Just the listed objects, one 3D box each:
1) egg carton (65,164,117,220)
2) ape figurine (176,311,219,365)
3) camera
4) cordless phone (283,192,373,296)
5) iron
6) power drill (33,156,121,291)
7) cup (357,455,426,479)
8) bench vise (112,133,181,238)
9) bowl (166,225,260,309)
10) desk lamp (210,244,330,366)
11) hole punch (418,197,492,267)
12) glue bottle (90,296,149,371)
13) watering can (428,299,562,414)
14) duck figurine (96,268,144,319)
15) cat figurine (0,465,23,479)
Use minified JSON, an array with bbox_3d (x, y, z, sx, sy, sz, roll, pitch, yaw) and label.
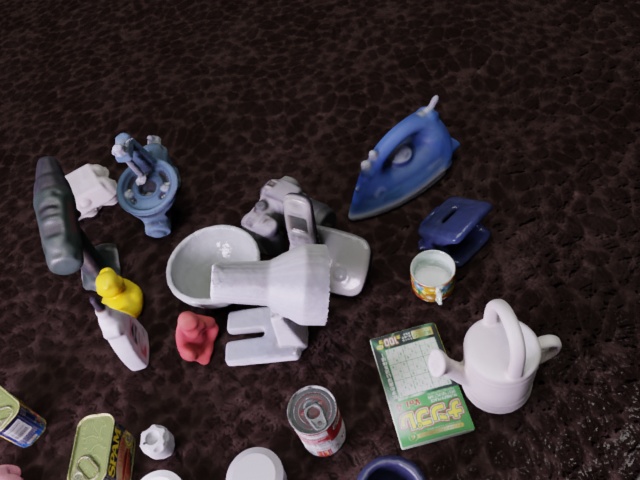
[{"bbox_3d":[-0.497,-0.091,1.192,0.150,0.069,0.107,-33,54,-14],"label":"egg carton"},{"bbox_3d":[-0.206,0.150,0.933,0.078,0.092,0.076,-38,55,-17],"label":"ape figurine"},{"bbox_3d":[-0.051,-0.043,1.043,0.136,0.101,0.143,23,61,26],"label":"camera"},{"bbox_3d":[0.009,0.003,0.941,0.147,0.185,0.094,12,56,20],"label":"cordless phone"},{"bbox_3d":[0.141,-0.153,1.061,0.259,0.142,0.118,-40,55,-18],"label":"iron"},{"bbox_3d":[-0.442,-0.012,1.031,0.075,0.209,0.229,-22,52,-5],"label":"power drill"},{"bbox_3d":[0.083,0.340,0.726,0.118,0.095,0.091,-32,53,-13],"label":"cup"},{"bbox_3d":[-0.346,-0.137,1.100,0.121,0.220,0.207,-24,52,-7],"label":"bench vise"},{"bbox_3d":[-0.179,0.059,1.008,0.167,0.075,0.167,-6,52,8],"label":"bowl"},{"bbox_3d":[-0.070,0.099,0.866,0.203,0.214,0.118,-8,52,5],"label":"desk lamp"},{"bbox_3d":[0.227,-0.025,0.978,0.100,0.091,0.109,35,66,31],"label":"hole punch"},{"bbox_3d":[-0.322,0.140,0.913,0.037,0.173,0.078,-19,52,-3],"label":"glue bottle"},{"bbox_3d":[0.237,0.157,0.771,0.173,0.194,0.100,-31,53,-12],"label":"watering can"},{"bbox_3d":[-0.362,0.094,1.012,0.077,0.086,0.104,-26,52,-8],"label":"duck figurine"},{"bbox_3d":[-0.454,0.358,0.809,0.127,0.118,0.067,20,60,25],"label":"cat figurine"}]
